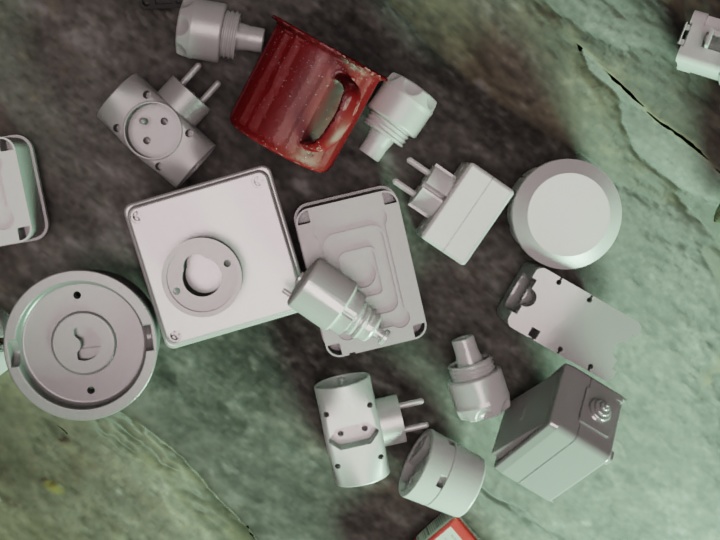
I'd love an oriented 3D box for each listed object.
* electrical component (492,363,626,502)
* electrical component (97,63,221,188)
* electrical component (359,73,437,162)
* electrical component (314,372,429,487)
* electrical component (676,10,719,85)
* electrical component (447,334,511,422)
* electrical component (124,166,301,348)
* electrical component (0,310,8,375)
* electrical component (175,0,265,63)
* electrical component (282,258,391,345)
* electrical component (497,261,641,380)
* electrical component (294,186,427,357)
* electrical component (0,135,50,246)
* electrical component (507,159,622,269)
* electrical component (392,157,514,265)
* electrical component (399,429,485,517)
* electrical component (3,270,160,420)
[{"bbox_3d":[0.146,0.115,0.789,0.061,0.061,0.096,31,138,-6],"label":"electrical component"},{"bbox_3d":[-0.135,-0.114,0.781,0.077,0.044,0.079,42,93,-6],"label":"electrical component"},{"bbox_3d":[0.024,-0.109,0.789,0.043,0.043,0.062,34,95,-6],"label":"electrical component"},{"bbox_3d":[0.012,0.116,0.814,0.079,0.043,0.077,-12,97,-2],"label":"electrical component"},{"bbox_3d":[0.265,-0.159,0.783,0.064,0.081,0.042,23,95,17],"label":"electrical component"},{"bbox_3d":[0.087,0.080,0.814,0.043,0.043,0.062,-18,96,-1],"label":"electrical component"},{"bbox_3d":[-0.103,-0.011,0.788,0.109,0.056,0.108,-16,97,-1],"label":"electrical component"},{"bbox_3d":[-0.290,0.058,0.787,0.058,0.057,0.078,-5,97,-2],"label":"electrical component"},{"bbox_3d":[-0.100,-0.171,0.777,0.062,0.043,0.043,9,96,-5],"label":"electrical component"},{"bbox_3d":[-0.014,0.025,0.745,0.078,0.040,0.040,35,94,-7],"label":"electrical component"},{"bbox_3d":[0.154,0.036,0.806,0.089,0.055,0.050,29,94,-6],"label":"electrical component"},{"bbox_3d":[0.000,0.000,0.794,0.078,0.057,0.113,-13,97,-1],"label":"electrical component"},{"bbox_3d":[-0.289,-0.051,0.774,0.113,0.057,0.078,-10,97,-2],"label":"electrical component"},{"bbox_3d":[0.149,-0.042,0.799,0.080,0.051,0.080,0,96,-3],"label":"electrical component"},{"bbox_3d":[0.061,-0.053,0.795,0.077,0.047,0.065,34,94,-6],"label":"electrical component"},{"bbox_3d":[0.063,0.155,0.816,0.047,0.055,0.055,26,95,-9],"label":"electrical component"},{"bbox_3d":[-0.198,0.050,0.788,0.108,0.060,0.108,0,96,-2],"label":"electrical component"}]
